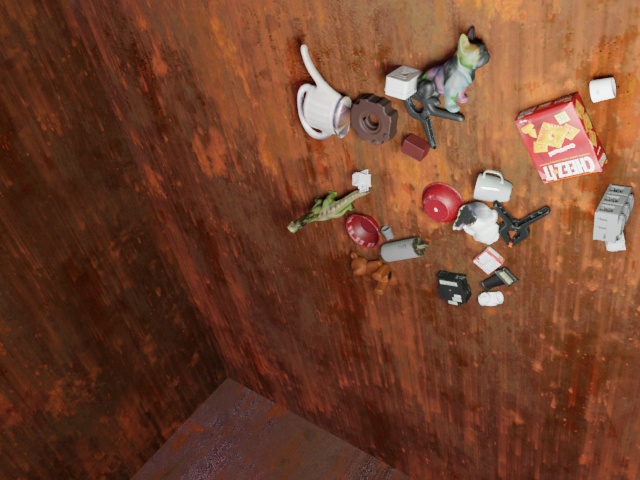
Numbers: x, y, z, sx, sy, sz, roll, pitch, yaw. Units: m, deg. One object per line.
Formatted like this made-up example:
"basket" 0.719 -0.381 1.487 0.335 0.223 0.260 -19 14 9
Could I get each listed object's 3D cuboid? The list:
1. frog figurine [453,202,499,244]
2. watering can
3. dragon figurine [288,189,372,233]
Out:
"frog figurine" 0.537 -0.056 1.704 0.159 0.125 0.135 18 142 -22
"watering can" 0.011 -0.494 1.800 0.226 0.106 0.339 26 138 26
"dragon figurine" 0.006 -0.103 2.049 0.406 0.246 0.121 -22 102 53
